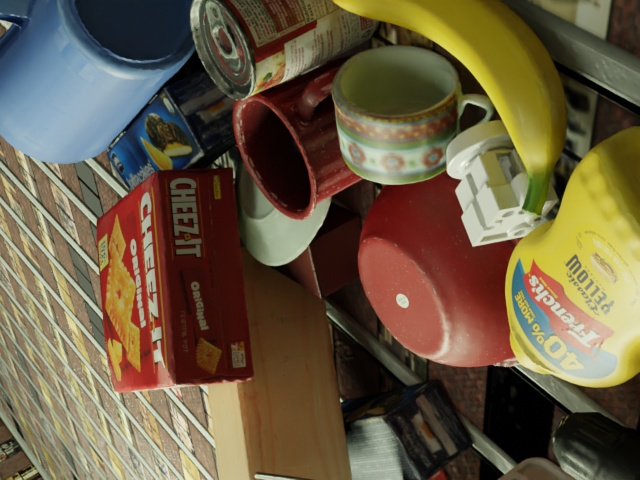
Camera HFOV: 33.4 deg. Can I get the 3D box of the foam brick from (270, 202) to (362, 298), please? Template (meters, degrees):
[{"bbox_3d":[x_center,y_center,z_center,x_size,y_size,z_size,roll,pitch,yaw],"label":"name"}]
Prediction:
[{"bbox_3d":[-0.006,0.001,0.844,0.078,0.051,0.053,30,140,50],"label":"foam brick"}]

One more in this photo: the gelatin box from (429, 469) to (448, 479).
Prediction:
[{"bbox_3d":[0.061,0.219,0.922,0.030,0.073,0.089,62,155,-1],"label":"gelatin box"}]

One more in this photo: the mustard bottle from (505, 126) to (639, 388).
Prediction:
[{"bbox_3d":[0.148,0.027,0.575,0.096,0.058,0.192,53,155,16],"label":"mustard bottle"}]

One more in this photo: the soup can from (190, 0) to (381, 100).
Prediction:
[{"bbox_3d":[-0.020,-0.138,0.665,0.069,0.102,0.068,44,150,33],"label":"soup can"}]

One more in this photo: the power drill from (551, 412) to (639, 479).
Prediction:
[{"bbox_3d":[0.200,0.109,0.517,0.185,0.057,0.187,30,154,26],"label":"power drill"}]

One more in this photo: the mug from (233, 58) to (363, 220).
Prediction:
[{"bbox_3d":[0.002,-0.078,0.710,0.093,0.081,0.117,52,154,18],"label":"mug"}]

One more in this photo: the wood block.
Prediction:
[{"bbox_3d":[-0.042,0.115,0.901,0.091,0.090,0.206,143,121,-65],"label":"wood block"}]

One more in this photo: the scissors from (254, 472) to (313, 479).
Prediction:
[{"bbox_3d":[0.051,0.201,0.837,0.096,0.202,0.016,86,-169,-73],"label":"scissors"}]

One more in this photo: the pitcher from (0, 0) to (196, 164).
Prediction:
[{"bbox_3d":[-0.190,-0.151,0.838,0.145,0.149,0.243,62,153,-5],"label":"pitcher"}]

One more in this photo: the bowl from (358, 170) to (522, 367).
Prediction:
[{"bbox_3d":[0.075,0.027,0.717,0.162,0.055,0.162,44,151,32],"label":"bowl"}]

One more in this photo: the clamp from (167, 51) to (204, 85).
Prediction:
[{"bbox_3d":[-0.149,-0.175,0.945,0.210,0.036,0.165,55,154,6],"label":"clamp"}]

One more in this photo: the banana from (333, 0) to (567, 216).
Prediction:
[{"bbox_3d":[0.074,-0.104,0.577,0.070,0.037,0.198,-47,58,18],"label":"banana"}]

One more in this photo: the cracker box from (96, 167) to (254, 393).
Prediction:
[{"bbox_3d":[-0.128,0.041,0.884,0.214,0.072,0.164,158,107,-66],"label":"cracker box"}]
